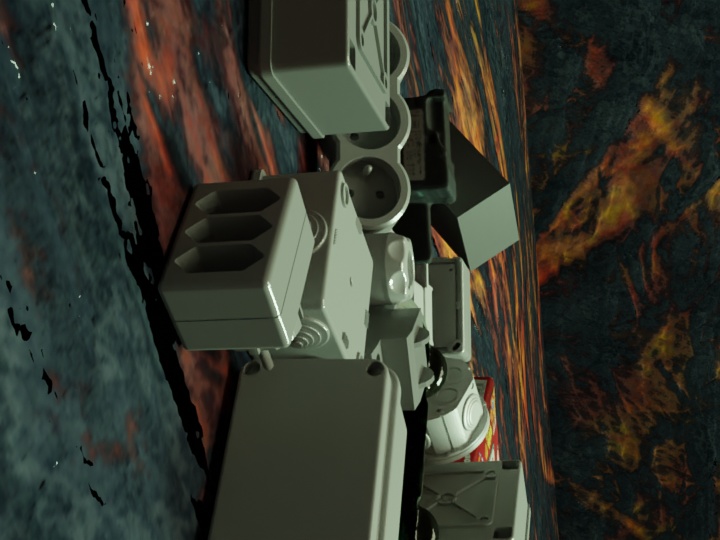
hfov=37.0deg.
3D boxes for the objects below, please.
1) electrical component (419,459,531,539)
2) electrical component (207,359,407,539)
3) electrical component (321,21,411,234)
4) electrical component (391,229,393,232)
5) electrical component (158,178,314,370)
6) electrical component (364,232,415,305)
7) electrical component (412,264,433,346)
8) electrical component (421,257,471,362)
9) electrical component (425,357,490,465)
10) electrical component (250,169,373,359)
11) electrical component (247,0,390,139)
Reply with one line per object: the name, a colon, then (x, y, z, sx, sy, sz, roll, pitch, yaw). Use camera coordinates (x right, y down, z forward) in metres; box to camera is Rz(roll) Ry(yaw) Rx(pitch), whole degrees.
electrical component: (0.068, 0.193, 0.800, 0.108, 0.109, 0.056, -63, 145, -66)
electrical component: (-0.022, 0.100, 0.490, 0.057, 0.078, 0.113, 76, 17, -52)
electrical component: (0.000, -0.084, 0.687, 0.073, 0.052, 0.138, 127, -36, -75)
electrical component: (0.008, -0.013, 0.729, 0.078, 0.040, 0.040, -66, 150, -64)
electrical component: (-0.047, 0.011, 0.466, 0.065, 0.047, 0.076, -79, 162, -45)
electrical component: (0.000, 0.000, 0.641, 0.043, 0.062, 0.043, -3, 90, -77)
electrical component: (0.028, 0.032, 0.808, 0.064, 0.042, 0.081, 32, 56, -70)
electrical component: (0.060, 0.042, 0.896, 0.061, 0.062, 0.096, 44, 45, -72)
electrical component: (0.057, 0.108, 0.838, 0.080, 0.080, 0.051, -77, 154, -50)
electrical component: (-0.026, 0.007, 0.554, 0.099, 0.048, 0.099, 70, 22, -53)
electrical component: (-0.019, -0.141, 0.599, 0.109, 0.056, 0.108, 42, 47, -72)
